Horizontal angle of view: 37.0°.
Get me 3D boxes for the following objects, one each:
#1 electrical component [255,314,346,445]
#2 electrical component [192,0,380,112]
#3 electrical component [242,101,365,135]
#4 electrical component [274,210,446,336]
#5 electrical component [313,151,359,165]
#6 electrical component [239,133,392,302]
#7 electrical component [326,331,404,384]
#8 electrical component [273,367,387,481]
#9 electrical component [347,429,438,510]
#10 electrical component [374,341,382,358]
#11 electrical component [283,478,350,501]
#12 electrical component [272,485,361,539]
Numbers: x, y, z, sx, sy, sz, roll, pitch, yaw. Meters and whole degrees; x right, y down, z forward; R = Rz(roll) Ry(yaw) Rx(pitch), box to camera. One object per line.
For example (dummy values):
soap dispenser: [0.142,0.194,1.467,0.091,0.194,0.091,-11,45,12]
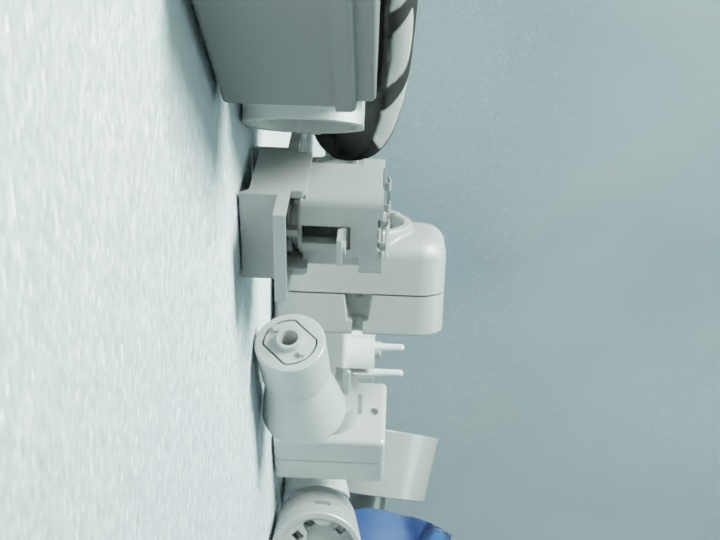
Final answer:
electrical component: [-0.032,0.053,0.540,0.065,0.044,0.044,83,8,-50]
electrical component: [-0.021,-0.121,0.345,0.108,0.056,0.108,88,5,-74]
electrical component: [-0.023,-0.088,0.452,0.089,0.050,0.055,-33,125,-89]
electrical component: [0.000,0.000,0.611,0.053,0.095,0.059,-84,176,-73]
electrical component: [-0.020,-0.060,0.788,0.055,0.048,0.066,-142,-126,-82]
electrical component: [-0.018,-0.025,0.472,0.081,0.064,0.042,-86,179,-57]
electrical component: [-0.009,0.059,0.714,0.047,0.077,0.065,-85,177,-69]
electrical component: [-0.017,0.084,0.642,0.047,0.066,0.076,-87,178,-46]
electrical component: [0.002,0.150,0.814,0.108,0.108,0.060,85,13,-80]
electrical component: [-0.015,0.056,0.775,0.035,0.061,0.035,3,90,-88]
electrical component: [-0.030,0.123,0.726,0.044,0.044,0.065,90,-2,-59]
electrical component: [-0.026,0.163,0.656,0.047,0.055,0.055,-100,-168,-78]
